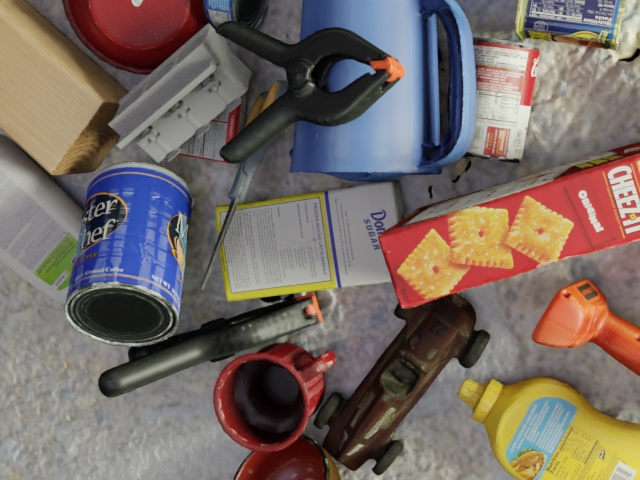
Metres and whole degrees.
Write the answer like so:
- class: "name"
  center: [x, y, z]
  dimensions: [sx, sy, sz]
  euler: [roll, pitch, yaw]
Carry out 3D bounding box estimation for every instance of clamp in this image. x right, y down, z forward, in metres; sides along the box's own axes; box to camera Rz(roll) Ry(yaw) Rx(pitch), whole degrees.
- class: "clamp"
  center: [-0.017, -0.138, 0.870]
  dimensions: [0.172, 0.039, 0.120]
  euler: [-14, 87, 24]
- class: "clamp"
  center: [-0.102, 0.097, 0.994]
  dimensions: [0.210, 0.164, 0.036]
  euler: [-17, 94, 7]

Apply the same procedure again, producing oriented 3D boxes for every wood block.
- class: "wood block"
  center: [-0.289, -0.164, 1.043]
  dimensions: [0.206, 0.090, 0.091]
  euler: [41, 105, 9]

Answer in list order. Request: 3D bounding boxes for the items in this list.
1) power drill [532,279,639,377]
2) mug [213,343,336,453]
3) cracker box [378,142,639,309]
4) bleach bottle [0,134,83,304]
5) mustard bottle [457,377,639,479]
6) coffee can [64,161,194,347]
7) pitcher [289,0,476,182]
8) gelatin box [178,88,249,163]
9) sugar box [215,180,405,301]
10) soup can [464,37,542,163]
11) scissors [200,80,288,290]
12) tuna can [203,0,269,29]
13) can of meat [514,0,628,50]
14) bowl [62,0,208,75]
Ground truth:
- class: "power drill"
  center: [0.269, 0.107, 0.871]
  dimensions: [0.188, 0.184, 0.057]
  euler: [35, 105, 20]
- class: "mug"
  center: [-0.034, 0.137, 1.005]
  dimensions: [0.117, 0.081, 0.093]
  euler: [-36, 86, 17]
- class: "cracker box"
  center: [0.172, -0.014, 0.886]
  dimensions: [0.214, 0.164, 0.072]
  euler: [-17, 93, 17]
- class: "bleach bottle"
  center: [-0.268, 0.012, 1.071]
  dimensions: [0.251, 0.068, 0.103]
  euler: [44, 106, 5]
- class: "mustard bottle"
  center: [0.210, 0.178, 0.950]
  dimensions: [0.192, 0.058, 0.096]
  euler: [28, 102, 11]
- class: "coffee can"
  center: [-0.174, 0.013, 0.987]
  dimensions: [0.103, 0.102, 0.140]
  euler: [-11, 51, 17]
- class: "pitcher"
  center: [0.051, -0.171, 0.922]
  dimensions: [0.149, 0.145, 0.243]
  euler: [1, 94, -4]
- class: "gelatin box"
  center: [-0.117, -0.117, 1.029]
  dimensions: [0.089, 0.030, 0.073]
  euler: [10, 100, 15]
- class: "sugar box"
  center: [-0.006, 0.001, 1.002]
  dimensions: [0.176, 0.048, 0.093]
  euler: [-7, 92, 14]
- class: "soup can"
  center: [0.151, -0.122, 0.930]
  dimensions: [0.068, 0.068, 0.102]
  euler: [10, 99, 15]
- class: "scissors"
  center: [-0.075, -0.057, 0.992]
  dimensions: [0.016, 0.096, 0.202]
  euler: [21, 102, -17]
- class: "tuna can"
  center: [-0.075, -0.233, 0.974]
  dimensions: [0.034, 0.086, 0.086]
  euler: [14, 100, 16]
- class: "can of meat"
  center: [0.210, -0.192, 0.888]
  dimensions: [0.084, 0.102, 0.057]
  euler: [10, 98, 13]
- class: "bowl"
  center: [-0.164, -0.227, 0.987]
  dimensions: [0.162, 0.055, 0.162]
  euler: [0, 111, -1]
